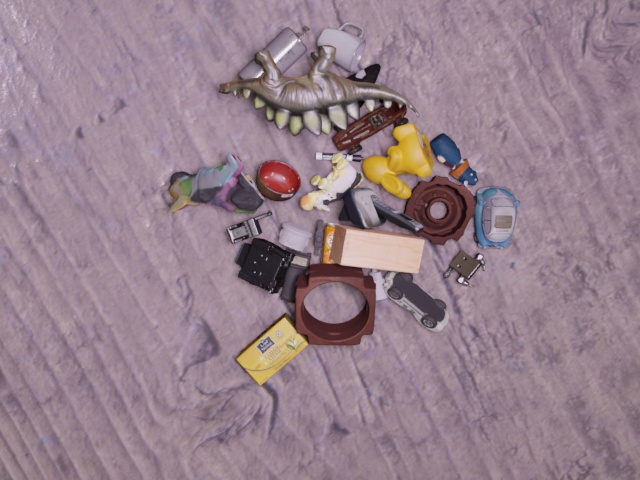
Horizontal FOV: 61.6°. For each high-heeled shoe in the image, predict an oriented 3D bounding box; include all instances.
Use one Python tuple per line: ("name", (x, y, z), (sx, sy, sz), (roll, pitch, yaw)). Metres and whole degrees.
("high-heeled shoe", (0.028, -0.374, 1.348), (0.145, 0.086, 0.249), (38, 78, 24))

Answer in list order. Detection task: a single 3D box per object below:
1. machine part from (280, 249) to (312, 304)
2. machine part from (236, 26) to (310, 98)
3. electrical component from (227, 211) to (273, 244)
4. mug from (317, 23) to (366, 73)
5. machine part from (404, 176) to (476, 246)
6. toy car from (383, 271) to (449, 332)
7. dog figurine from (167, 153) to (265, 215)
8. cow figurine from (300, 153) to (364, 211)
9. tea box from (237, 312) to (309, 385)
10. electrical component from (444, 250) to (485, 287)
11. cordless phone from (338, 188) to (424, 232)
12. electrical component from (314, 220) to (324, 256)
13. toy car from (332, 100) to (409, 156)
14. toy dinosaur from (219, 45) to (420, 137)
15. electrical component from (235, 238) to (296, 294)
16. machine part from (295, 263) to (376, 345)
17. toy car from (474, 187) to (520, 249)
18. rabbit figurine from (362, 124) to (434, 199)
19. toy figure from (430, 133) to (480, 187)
("machine part", (-0.069, 0.095, 1.398), (0.084, 0.039, 0.138), (10, 94, -9))
("machine part", (-0.117, -0.437, 1.325), (0.243, 0.079, 0.079), (-41, 94, 4))
("electrical component", (-0.172, -0.032, 1.368), (0.119, 0.075, 0.047), (-19, 95, -1))
("mug", (0.053, -0.484, 1.320), (0.107, 0.081, 0.109), (26, 96, 7))
("machine part", (0.301, -0.076, 1.369), (0.179, 0.056, 0.179), (0, 96, 2))
("toy car", (0.247, 0.154, 1.384), (0.202, 0.056, 0.073), (40, 60, -3))
("dog figurine", (-0.272, -0.111, 1.347), (0.219, 0.108, 0.191), (-32, 97, 8))
("cow figurine", (0.029, -0.127, 1.359), (0.167, 0.068, 0.098), (-47, 122, 6))
("tea box", (-0.121, 0.282, 1.401), (0.169, 0.068, 0.098), (-43, 94, 5))
("electrical component", (0.381, 0.073, 1.391), (0.078, 0.045, 0.102), (34, 93, 26))
("cordless phone", (0.152, -0.055, 1.306), (0.184, 0.146, 0.088), (28, 108, 24))
("electrical component", (-0.003, -0.004, 1.373), (0.021, 0.063, 0.094), (7, 97, -1))
("toy car", (0.127, -0.289, 1.346), (0.202, 0.053, 0.089), (-30, 98, -3))
("toy dinosaur", (-0.005, -0.344, 1.254), (0.472, 0.105, 0.198), (-1, 101, 5))
("electrical component", (-0.146, 0.060, 1.366), (0.134, 0.058, 0.114), (24, 93, 21))
("machine part", (0.038, 0.161, 1.354), (0.202, 0.087, 0.200), (1, 114, 2))
("toy car", (0.442, -0.054, 1.347), (0.109, 0.103, 0.161), (3, 94, 1))
("rabbit figurine", (0.191, -0.183, 1.334), (0.173, 0.122, 0.162), (-16, 79, 24))
("toy figure", (0.342, -0.198, 1.356), (0.064, 0.058, 0.154), (-38, 99, 9))
